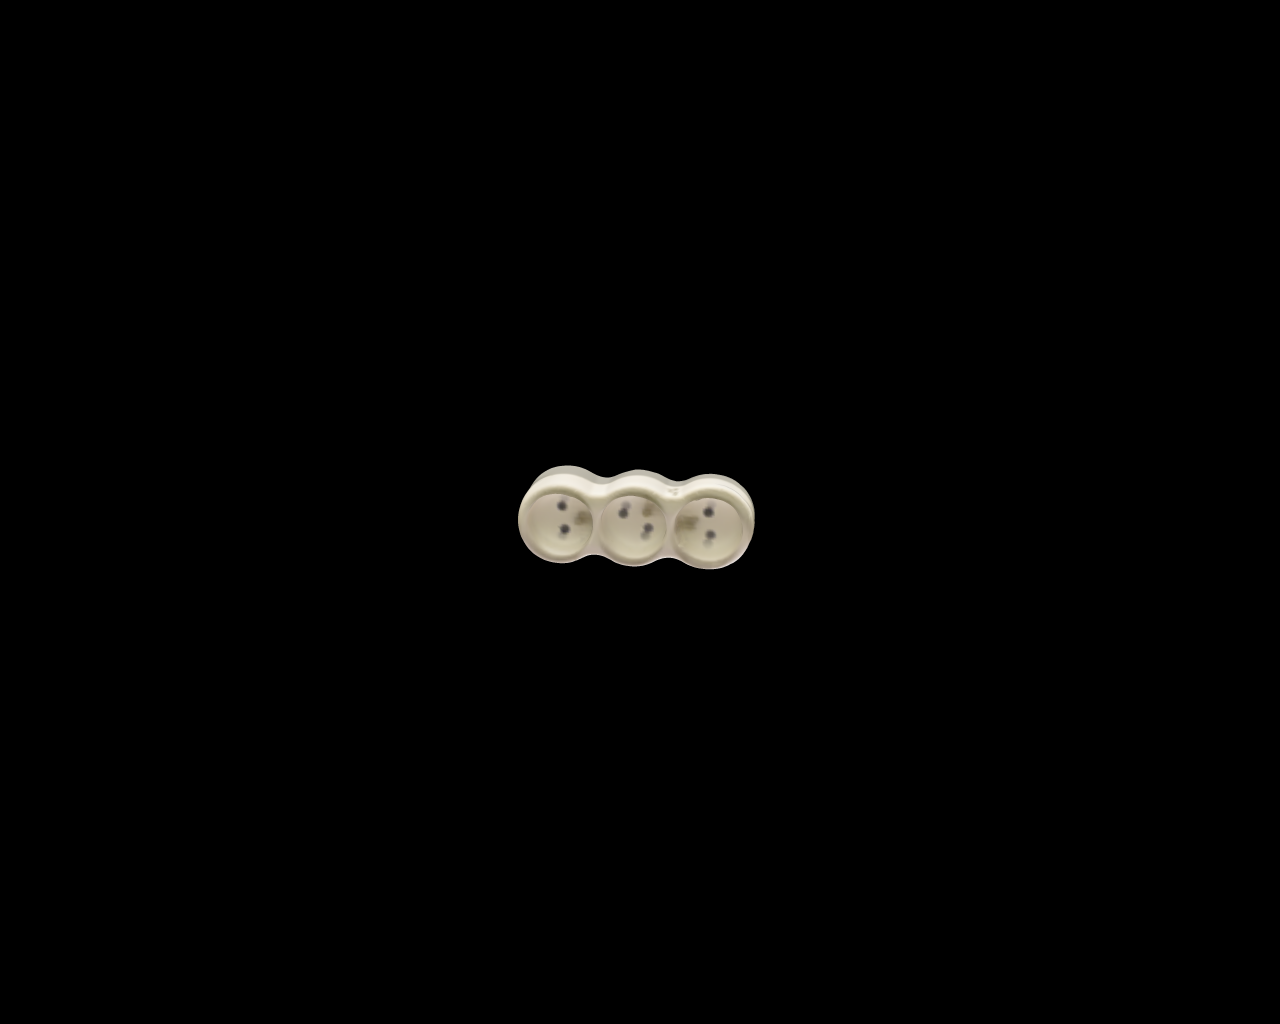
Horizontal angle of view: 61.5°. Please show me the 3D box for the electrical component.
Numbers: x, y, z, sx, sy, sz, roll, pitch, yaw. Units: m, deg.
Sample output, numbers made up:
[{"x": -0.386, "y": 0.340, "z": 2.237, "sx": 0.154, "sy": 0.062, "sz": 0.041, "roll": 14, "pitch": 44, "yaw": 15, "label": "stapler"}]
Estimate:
[{"x": 0.001, "y": -0.003, "z": 0.650, "sx": 0.138, "sy": 0.052, "sz": 0.074, "roll": 3, "pitch": 20, "yaw": 7, "label": "electrical component"}]
